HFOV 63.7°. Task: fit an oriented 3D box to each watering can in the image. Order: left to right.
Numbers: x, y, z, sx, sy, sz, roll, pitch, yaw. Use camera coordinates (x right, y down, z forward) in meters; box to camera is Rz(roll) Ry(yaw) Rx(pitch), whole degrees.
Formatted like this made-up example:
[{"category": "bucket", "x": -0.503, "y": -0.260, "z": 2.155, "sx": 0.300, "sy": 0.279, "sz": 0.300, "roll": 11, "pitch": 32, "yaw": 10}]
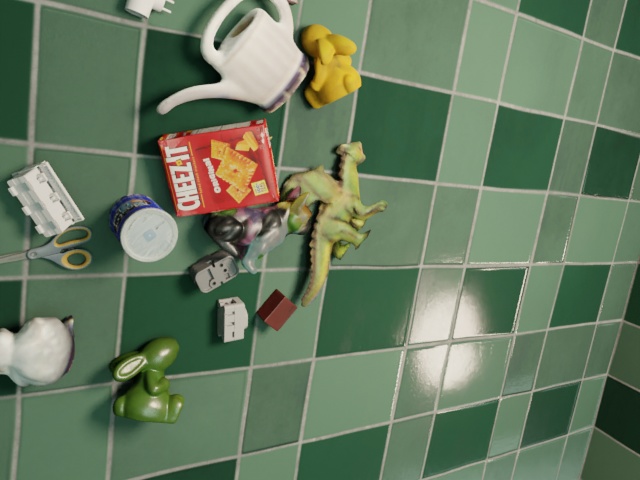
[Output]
[{"category": "watering can", "x": -0.157, "y": -0.342, "z": 1.046, "sx": 0.221, "sy": 0.105, "sz": 0.349, "roll": 39, "pitch": 82, "yaw": -34}]

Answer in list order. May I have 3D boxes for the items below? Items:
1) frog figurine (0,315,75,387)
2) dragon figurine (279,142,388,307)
[{"category": "frog figurine", "x": -0.548, "y": 0.206, "z": 0.954, "sx": 0.159, "sy": 0.125, "sz": 0.135, "roll": 10, "pitch": 119, "yaw": -44}, {"category": "dragon figurine", "x": 0.004, "y": -0.063, "z": 1.245, "sx": 0.241, "sy": 0.122, "sz": 0.413, "roll": 39, "pitch": 80, "yaw": -15}]
